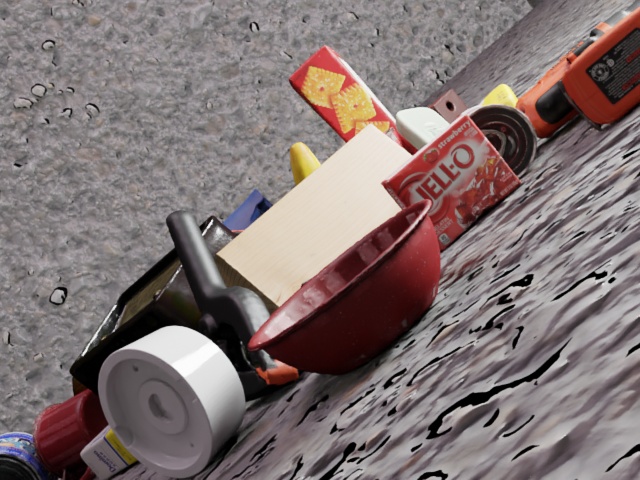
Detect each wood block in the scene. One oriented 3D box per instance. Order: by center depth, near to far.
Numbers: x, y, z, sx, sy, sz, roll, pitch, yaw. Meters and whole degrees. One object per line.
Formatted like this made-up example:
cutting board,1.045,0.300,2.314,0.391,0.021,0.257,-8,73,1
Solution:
wood block,0.007,-0.001,0.988,0.205,0.091,0.090,-42,-17,-26

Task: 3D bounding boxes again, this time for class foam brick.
foam brick,0.157,-0.134,1.297,0.051,0.078,0.052,-37,5,48

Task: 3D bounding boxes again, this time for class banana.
banana,-0.017,-0.005,1.176,0.037,0.069,0.198,-100,22,-80

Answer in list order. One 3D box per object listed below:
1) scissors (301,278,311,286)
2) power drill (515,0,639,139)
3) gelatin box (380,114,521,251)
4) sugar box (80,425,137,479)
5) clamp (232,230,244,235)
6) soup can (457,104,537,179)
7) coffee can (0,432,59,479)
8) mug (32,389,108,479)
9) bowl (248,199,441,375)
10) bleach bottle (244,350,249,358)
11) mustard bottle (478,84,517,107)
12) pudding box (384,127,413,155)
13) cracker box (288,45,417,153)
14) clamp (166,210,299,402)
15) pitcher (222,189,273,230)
scissors,0.073,-0.008,0.903,0.096,0.016,0.201,-27,0,40
power drill,0.250,-0.154,0.882,0.184,0.057,0.187,-43,1,6
gelatin box,0.106,-0.046,0.868,0.089,0.073,0.030,-40,4,-5
sugar box,-0.163,0.175,1.059,0.177,0.048,0.093,-33,7,44
clamp,-0.007,0.001,1.114,0.171,0.039,0.120,0,-7,1
soup can,0.149,-0.085,0.938,0.068,0.068,0.102,-39,4,6
coffee can,-0.355,0.280,1.211,0.102,0.103,0.140,-40,4,-7
mug,-0.261,0.223,1.189,0.082,0.093,0.117,-31,39,34
bowl,0.029,0.043,0.733,0.162,0.055,0.162,-39,4,3
bleach bottle,-0.121,0.122,1.143,0.251,0.068,0.102,-40,4,23
mustard bottle,0.130,-0.079,1.096,0.192,0.058,0.096,-38,4,14
pudding box,0.072,-0.068,1.265,0.039,0.090,0.114,-41,3,-41
cracker box,0.056,-0.146,1.370,0.072,0.213,0.164,-41,4,7
clamp,-0.083,0.066,0.888,0.036,0.164,0.210,-7,12,-31
pitcher,-0.125,0.059,1.486,0.243,0.149,0.145,-43,20,-4
